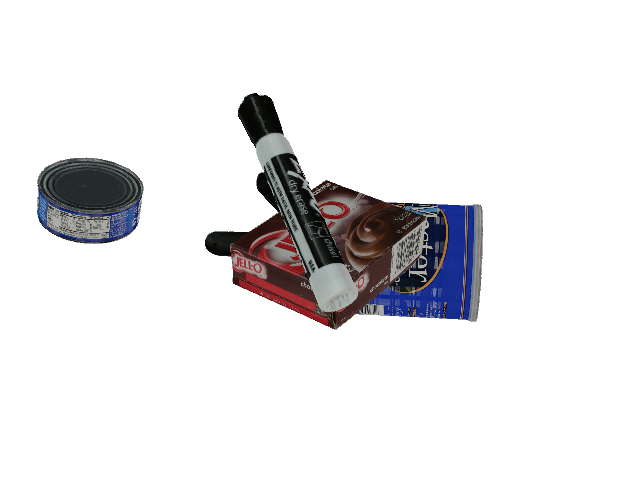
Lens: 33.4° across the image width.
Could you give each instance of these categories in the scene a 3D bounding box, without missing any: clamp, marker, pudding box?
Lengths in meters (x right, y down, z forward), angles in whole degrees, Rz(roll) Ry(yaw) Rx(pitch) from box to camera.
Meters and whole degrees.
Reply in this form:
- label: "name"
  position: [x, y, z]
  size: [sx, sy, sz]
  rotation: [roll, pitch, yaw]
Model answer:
- label: "clamp"
  position: [-0.012, 0.004, 1.147]
  size: [0.210, 0.036, 0.164]
  rotation: [26, 36, 13]
- label: "marker"
  position: [-0.013, -0.022, 0.508]
  size: [0.020, 0.121, 0.020]
  rotation: [-19, -27, -10]
- label: "pudding box"
  position: [0.007, 0.007, 0.738]
  size: [0.090, 0.039, 0.113]
  rotation: [23, 37, 30]

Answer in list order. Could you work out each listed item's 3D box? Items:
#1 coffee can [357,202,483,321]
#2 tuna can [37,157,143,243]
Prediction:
- label: "coffee can"
  position: [0.069, 0.017, 0.941]
  size: [0.140, 0.103, 0.102]
  rotation: [3, 0, 6]
- label: "tuna can"
  position: [-0.191, -0.033, 0.885]
  size: [0.086, 0.034, 0.086]
  rotation: [8, 32, -5]
